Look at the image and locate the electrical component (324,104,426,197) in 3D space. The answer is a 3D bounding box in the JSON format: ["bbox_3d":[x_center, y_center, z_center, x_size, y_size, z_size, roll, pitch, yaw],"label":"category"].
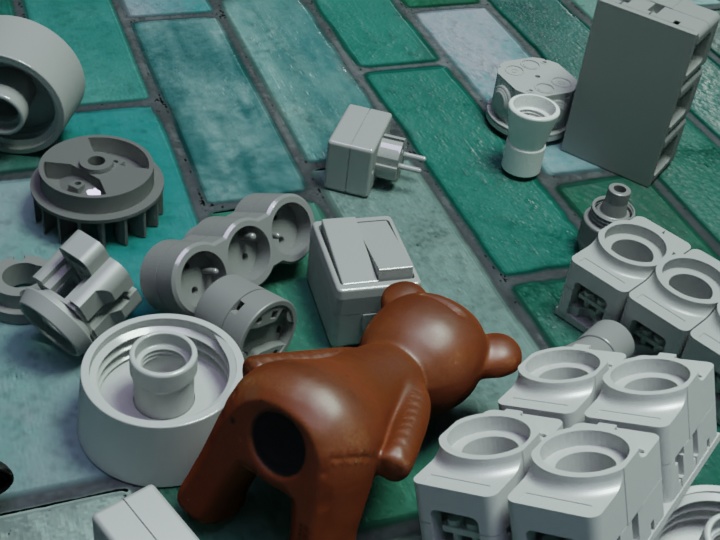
[{"bbox_3d":[0.017,-0.096,0.902,0.077,0.047,0.065,14,39,8],"label":"electrical component"}]

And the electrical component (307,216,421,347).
[{"bbox_3d":[0.000,0.000,0.770,0.062,0.061,0.096,-5,41,-15],"label":"electrical component"}]

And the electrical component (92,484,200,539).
[{"bbox_3d":[-0.117,0.168,0.557,0.076,0.047,0.083,-25,49,-33],"label":"electrical component"}]

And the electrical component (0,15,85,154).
[{"bbox_3d":[-0.283,-0.143,0.869,0.108,0.108,0.060,6,45,-1],"label":"electrical component"}]

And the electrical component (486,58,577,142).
[{"bbox_3d":[0.160,-0.157,0.996,0.080,0.051,0.080,4,39,-4],"label":"electrical component"}]

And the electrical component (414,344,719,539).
[{"bbox_3d":[0.123,0.103,0.610,0.105,0.060,0.186,4,22,34],"label":"electrical component"}]

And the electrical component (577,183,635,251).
[{"bbox_3d":[0.197,-0.039,0.847,0.043,0.062,0.043,4,39,-4],"label":"electrical component"}]

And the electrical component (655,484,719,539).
[{"bbox_3d":[0.203,0.168,0.595,0.108,0.060,0.108,4,39,-3],"label":"electrical component"}]

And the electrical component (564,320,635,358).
[{"bbox_3d":[0.160,0.061,0.737,0.044,0.044,0.065,31,40,26],"label":"electrical component"}]

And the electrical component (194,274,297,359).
[{"bbox_3d":[-0.078,0.035,0.722,0.047,0.055,0.055,29,44,30],"label":"electrical component"}]

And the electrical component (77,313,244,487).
[{"bbox_3d":[-0.121,0.072,0.663,0.108,0.060,0.108,4,39,-4],"label":"electrical component"}]

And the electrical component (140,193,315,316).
[{"bbox_3d":[-0.104,-0.014,0.781,0.074,0.052,0.138,5,28,44],"label":"electrical component"}]

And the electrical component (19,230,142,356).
[{"bbox_3d":[-0.186,0.019,0.712,0.058,0.078,0.057,29,65,24],"label":"electrical component"}]

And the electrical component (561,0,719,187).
[{"bbox_3d":[0.243,-0.163,0.937,0.089,0.150,0.062,28,45,24],"label":"electrical component"}]

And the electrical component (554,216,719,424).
[{"bbox_3d":[0.230,0.029,0.770,0.089,0.061,0.150,-28,51,-36],"label":"electrical component"}]

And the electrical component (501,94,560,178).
[{"bbox_3d":[0.144,-0.113,0.928,0.044,0.065,0.044,4,38,-4],"label":"electrical component"}]
